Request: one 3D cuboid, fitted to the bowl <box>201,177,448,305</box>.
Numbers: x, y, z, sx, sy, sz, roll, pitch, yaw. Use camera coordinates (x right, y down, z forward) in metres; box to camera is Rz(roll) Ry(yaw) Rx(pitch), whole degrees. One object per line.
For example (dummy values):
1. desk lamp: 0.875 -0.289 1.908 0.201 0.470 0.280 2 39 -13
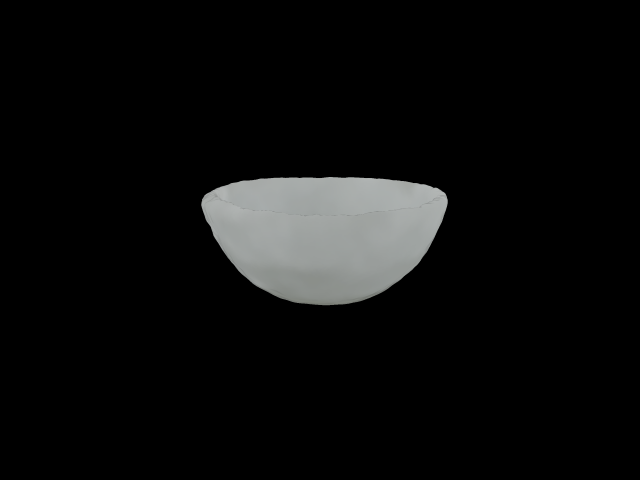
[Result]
1. bowl: 0.004 0.001 0.400 0.167 0.075 0.167 0 14 0
